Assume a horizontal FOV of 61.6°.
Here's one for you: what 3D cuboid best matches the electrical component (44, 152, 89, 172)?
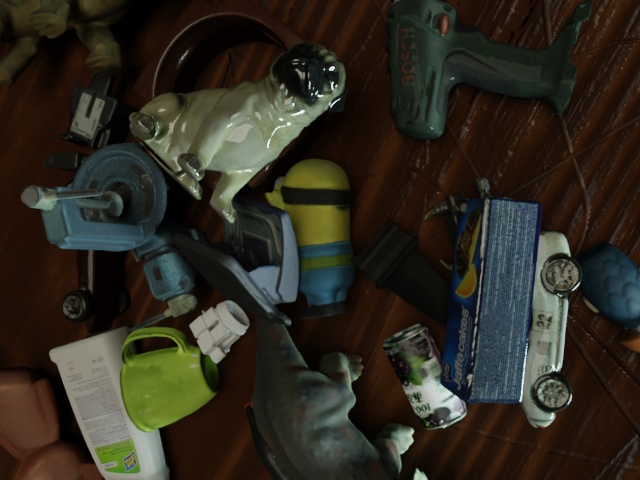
[{"bbox_3d":[-0.308,-0.099,0.699,0.094,0.063,0.021,3,90,23],"label":"electrical component"}]

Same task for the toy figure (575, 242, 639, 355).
[{"bbox_3d":[0.322,0.074,0.542,0.058,0.064,0.154,-34,84,-24],"label":"toy figure"}]

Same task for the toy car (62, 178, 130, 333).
[{"bbox_3d":[-0.284,0.014,0.680,0.053,0.089,0.202,2,91,14],"label":"toy car"}]

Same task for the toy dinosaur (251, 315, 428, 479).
[{"bbox_3d":[0.007,0.201,0.551,0.405,0.192,0.131,44,96,10],"label":"toy dinosaur"}]

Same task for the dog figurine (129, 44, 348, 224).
[{"bbox_3d":[-0.085,-0.137,0.555,0.172,0.121,0.190,37,76,21],"label":"dog figurine"}]

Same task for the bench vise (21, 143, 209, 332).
[{"bbox_3d":[-0.216,-0.012,0.585,0.129,0.240,0.223,-13,84,14],"label":"bench vise"}]

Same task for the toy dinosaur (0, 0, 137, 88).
[{"bbox_3d":[-0.288,-0.305,0.655,0.472,0.105,0.198,-3,67,13],"label":"toy dinosaur"}]

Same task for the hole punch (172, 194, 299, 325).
[{"bbox_3d":[-0.079,0.017,0.585,0.142,0.115,0.092,17,57,38],"label":"hole punch"}]

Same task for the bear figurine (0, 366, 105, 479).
[{"bbox_3d":[-0.377,0.263,0.681,0.120,0.132,0.196,-38,75,15],"label":"bear figurine"}]

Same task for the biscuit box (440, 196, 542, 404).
[{"bbox_3d":[0.169,0.059,0.539,0.063,0.059,0.202,5,92,-13],"label":"biscuit box"}]

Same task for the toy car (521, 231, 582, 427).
[{"bbox_3d":[0.229,0.091,0.557,0.056,0.073,0.201,5,90,10],"label":"toy car"}]

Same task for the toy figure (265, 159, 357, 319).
[{"bbox_3d":[0.001,-0.002,0.613,0.089,0.082,0.180,-11,84,17],"label":"toy figure"}]

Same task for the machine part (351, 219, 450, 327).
[{"bbox_3d":[0.107,0.045,0.591,0.139,0.039,0.084,44,72,2],"label":"machine part"}]

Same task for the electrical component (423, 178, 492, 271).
[{"bbox_3d":[0.164,-0.010,0.593,0.078,0.045,0.102,-21,86,-16],"label":"electrical component"}]

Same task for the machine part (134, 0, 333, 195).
[{"bbox_3d":[-0.099,-0.167,0.639,0.201,0.087,0.201,39,98,10],"label":"machine part"}]

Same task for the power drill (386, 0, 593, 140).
[{"bbox_3d":[0.172,-0.220,0.576,0.207,0.086,0.231,9,93,10],"label":"power drill"}]

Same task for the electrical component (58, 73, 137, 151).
[{"bbox_3d":[-0.286,-0.174,0.704,0.075,0.047,0.119,19,93,13],"label":"electrical component"}]
